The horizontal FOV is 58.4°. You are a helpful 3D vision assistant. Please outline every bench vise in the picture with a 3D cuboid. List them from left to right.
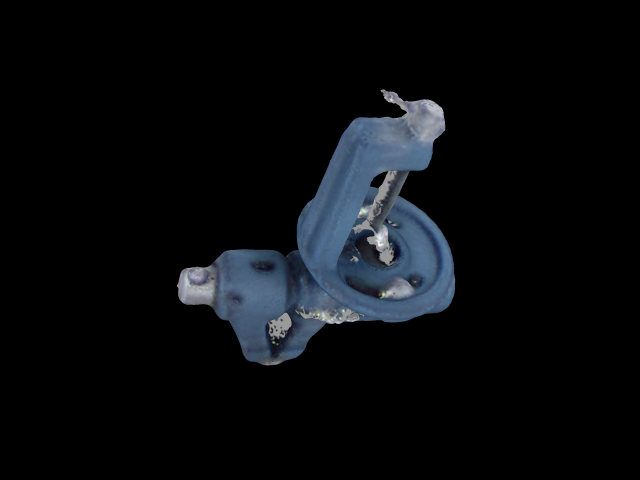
[{"bbox_3d":[0.010,0.010,0.394,0.208,0.220,0.121,-25,57,-18],"label":"bench vise"}]
